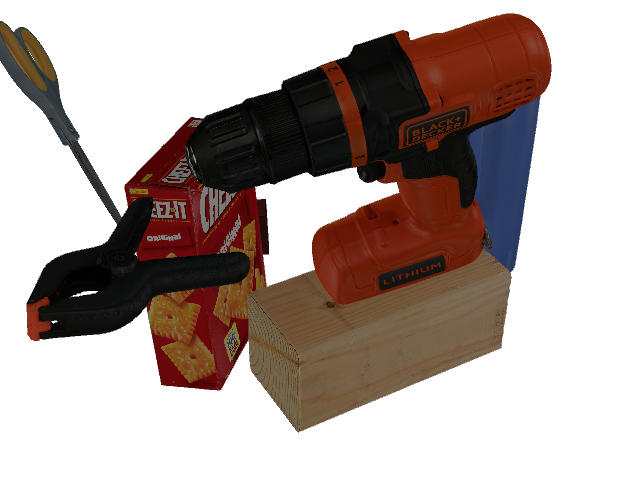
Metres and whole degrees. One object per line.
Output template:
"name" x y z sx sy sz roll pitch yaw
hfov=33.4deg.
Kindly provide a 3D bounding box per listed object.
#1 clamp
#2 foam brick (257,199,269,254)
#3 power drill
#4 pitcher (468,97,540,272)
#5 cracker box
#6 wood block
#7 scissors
"clamp" -0.151 0.019 0.792 0.171 0.039 0.120 -21 38 -38
"foam brick" -0.102 -0.016 1.288 0.078 0.053 0.051 -3 28 -1
"power drill" 0.028 -0.033 0.578 0.184 0.057 0.187 -17 -27 -5
"pitcher" 0.174 -0.076 1.211 0.149 0.243 0.145 -9 24 -23
"cracker box" -0.110 0.010 1.027 0.072 0.214 0.164 4 29 15
"wood block" 0.050 0.069 0.910 0.205 0.090 0.091 -18 40 -23
"scissors" -0.224 -0.108 0.937 0.016 0.201 0.096 -27 26 9
